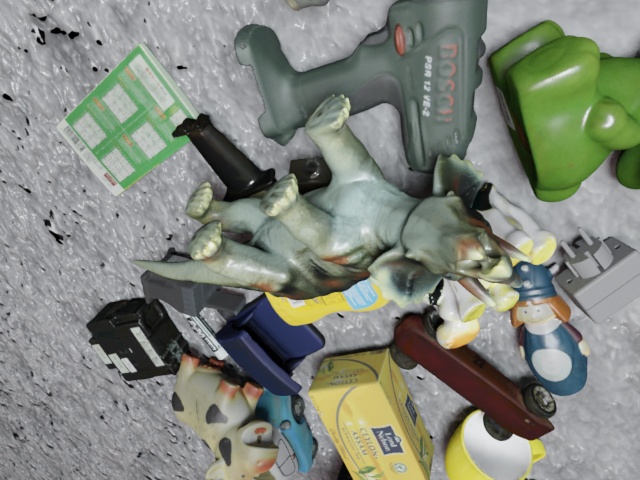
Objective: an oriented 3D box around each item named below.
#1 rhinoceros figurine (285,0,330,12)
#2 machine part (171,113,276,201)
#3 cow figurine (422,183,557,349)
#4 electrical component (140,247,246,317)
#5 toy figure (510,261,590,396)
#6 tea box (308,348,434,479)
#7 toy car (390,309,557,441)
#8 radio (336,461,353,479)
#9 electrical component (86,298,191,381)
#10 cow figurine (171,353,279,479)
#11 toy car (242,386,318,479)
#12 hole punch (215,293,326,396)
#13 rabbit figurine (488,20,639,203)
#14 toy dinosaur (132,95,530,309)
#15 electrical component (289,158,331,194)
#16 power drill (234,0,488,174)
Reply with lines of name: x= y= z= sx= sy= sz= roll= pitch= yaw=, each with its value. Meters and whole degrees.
rhinoceros figurine: x=-0.030 y=-0.262 z=0.383 sx=0.112 sy=0.073 sz=0.190 roll=-29 pitch=81 yaw=28
machine part: x=-0.097 y=-0.078 z=0.583 sx=0.084 sy=0.039 sz=0.138 roll=-19 pitch=126 yaw=40
cow figurine: x=0.146 y=0.030 z=0.532 sx=0.098 sy=0.068 sz=0.167 roll=58 pitch=139 yaw=37
electrical component: x=-0.154 y=0.057 z=0.674 sx=0.119 sy=0.075 sz=0.047 roll=14 pitch=125 yaw=19
toy figure: x=0.231 y=0.088 z=0.549 sx=0.064 sy=0.058 sz=0.154 roll=-25 pitch=109 yaw=6
tea box: x=0.067 y=0.226 z=0.667 sx=0.098 sy=0.068 sz=0.169 roll=-17 pitch=109 yaw=27
toy car: x=0.174 y=0.154 z=0.615 sx=0.202 sy=0.053 sz=0.089 roll=35 pitch=132 yaw=4
radio: x=0.044 y=0.387 z=0.709 sx=0.073 sy=0.230 sz=0.131 roll=10 pitch=119 yaw=15
electrical component: x=-0.272 y=0.145 z=0.789 sx=0.134 sy=0.058 sz=0.114 roll=-12 pitch=114 yaw=28
cow figurine: x=-0.129 y=0.241 z=0.706 sx=0.195 sy=0.085 sz=0.127 roll=19 pitch=90 yaw=43
toy car: x=-0.073 y=0.291 z=0.773 sx=0.109 sy=0.103 sz=0.161 roll=-7 pitch=116 yaw=27
hole punch: x=-0.073 y=0.143 z=0.689 sx=0.142 sy=0.092 sz=0.116 roll=45 pitch=130 yaw=-14
rabbit figurine: x=0.233 y=-0.100 z=0.393 sx=0.170 sy=0.121 sz=0.159 roll=-21 pitch=105 yaw=16
toy dinosaur: x=-0.006 y=0.004 z=0.500 sx=0.192 sy=0.131 sz=0.405 roll=38 pitch=145 yaw=-28
electrical component: x=0.009 y=-0.051 z=0.545 sx=0.102 sy=0.078 sz=0.045 roll=1 pitch=81 yaw=16
power drill: x=0.036 y=-0.167 z=0.460 sx=0.207 sy=0.086 sz=0.231 roll=-6 pitch=119 yaw=17
